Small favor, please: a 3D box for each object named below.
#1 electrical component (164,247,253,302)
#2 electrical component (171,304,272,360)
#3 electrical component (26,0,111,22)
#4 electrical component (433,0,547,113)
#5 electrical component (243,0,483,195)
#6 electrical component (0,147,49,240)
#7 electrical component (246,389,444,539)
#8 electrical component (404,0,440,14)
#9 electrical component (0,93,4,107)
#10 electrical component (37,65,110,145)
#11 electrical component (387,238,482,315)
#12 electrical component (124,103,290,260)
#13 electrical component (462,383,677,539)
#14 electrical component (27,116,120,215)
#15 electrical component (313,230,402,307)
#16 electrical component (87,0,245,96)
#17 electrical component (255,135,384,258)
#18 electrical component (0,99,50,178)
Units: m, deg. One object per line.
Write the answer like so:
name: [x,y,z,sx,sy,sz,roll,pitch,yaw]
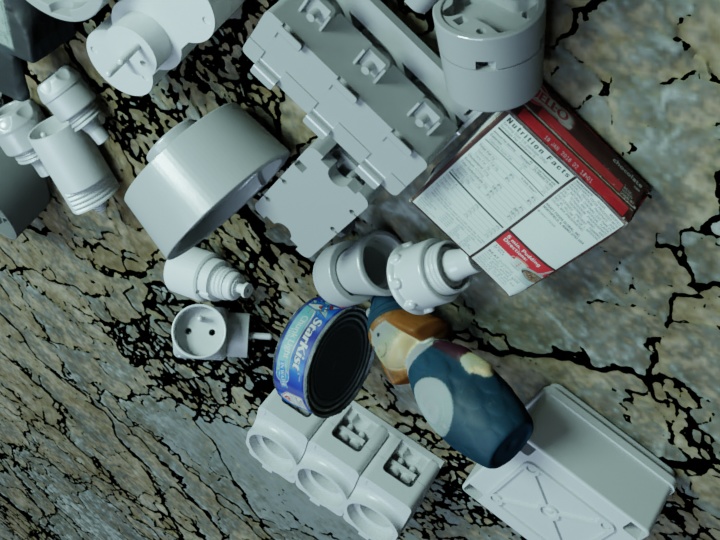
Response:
electrical component: [-0.119,0.006,0.853,0.078,0.040,0.040,17,139,29]
electrical component: [-0.112,0.053,0.884,0.079,0.043,0.077,4,174,-5]
electrical component: [-0.176,-0.213,0.649,0.108,0.060,0.108,25,143,21]
electrical component: [0.066,-0.112,0.540,0.055,0.055,0.047,20,143,27]
electrical component: [0.000,-0.106,0.600,0.121,0.063,0.079,43,145,-4]
electrical component: [-0.322,-0.073,0.934,0.099,0.064,0.099,25,142,21]
electrical component: [-0.017,0.161,0.907,0.150,0.061,0.089,33,144,11]
electrical component: [0.045,-0.165,0.470,0.050,0.089,0.056,44,145,-4]
electrical component: [-0.309,-0.133,0.883,0.035,0.035,0.061,49,142,-11]
electrical component: [-0.211,-0.121,0.805,0.035,0.035,0.061,-11,123,48]
electrical component: [0.051,0.000,0.685,0.062,0.048,0.048,-20,114,44]
electrical component: [-0.106,-0.064,0.710,0.060,0.108,0.108,48,145,0]
electrical component: [0.143,0.148,0.749,0.109,0.056,0.108,37,145,5]
electrical component: [-0.224,-0.081,0.853,0.043,0.043,0.081,5,132,40]
electrical component: [0.000,0.000,0.731,0.055,0.045,0.045,-17,116,51]
electrical component: [-0.131,-0.145,0.666,0.052,0.073,0.138,45,145,-16]
electrical component: [-0.017,-0.057,0.675,0.050,0.055,0.089,44,145,-5]
electrical component: [-0.267,-0.104,0.868,0.043,0.043,0.062,3,132,41]
